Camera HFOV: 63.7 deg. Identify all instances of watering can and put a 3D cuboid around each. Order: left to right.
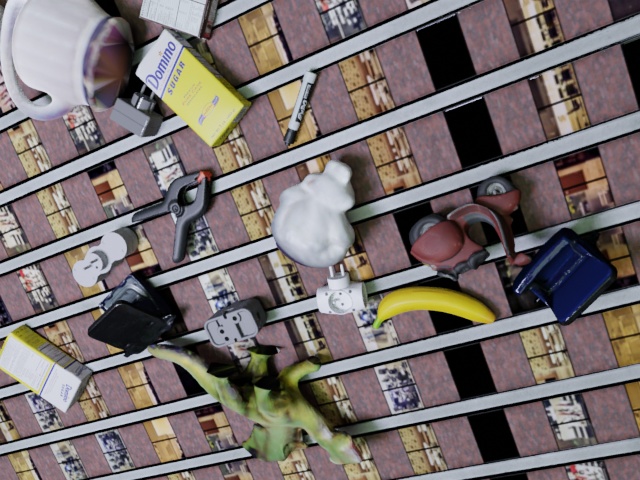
[{"bbox_3d":[-0.405,-0.350,0.824,0.225,0.105,0.343,21,108,7],"label":"watering can"}]

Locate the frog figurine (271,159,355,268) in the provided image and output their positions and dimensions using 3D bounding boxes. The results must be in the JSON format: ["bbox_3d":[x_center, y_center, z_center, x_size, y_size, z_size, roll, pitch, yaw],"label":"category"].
[{"bbox_3d":[0.002,-0.040,0.797,0.139,0.124,0.156,46,123,19],"label":"frog figurine"}]

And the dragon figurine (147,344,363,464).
[{"bbox_3d":[-0.117,0.311,0.925,0.411,0.124,0.238,7,114,21],"label":"dragon figurine"}]
